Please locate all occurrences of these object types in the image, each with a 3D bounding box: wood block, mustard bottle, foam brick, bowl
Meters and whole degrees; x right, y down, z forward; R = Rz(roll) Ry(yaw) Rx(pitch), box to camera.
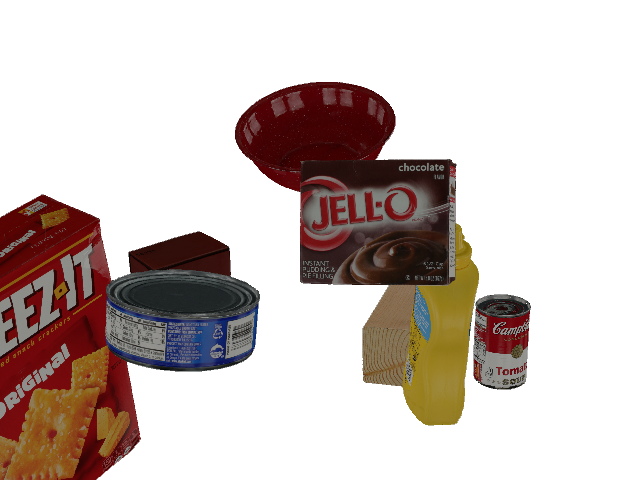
[{"bbox_3d":[0.130,0.134,1.599,0.091,0.090,0.205,4,19,15],"label":"wood block"},{"bbox_3d":[0.112,0.070,0.989,0.058,0.192,0.096,0,30,-3],"label":"mustard bottle"},{"bbox_3d":[-0.127,0.031,0.964,0.078,0.051,0.053,-18,28,-31],"label":"foam brick"},{"bbox_3d":[-0.004,-0.096,1.080,0.162,0.055,0.162,-4,39,3],"label":"bowl"}]

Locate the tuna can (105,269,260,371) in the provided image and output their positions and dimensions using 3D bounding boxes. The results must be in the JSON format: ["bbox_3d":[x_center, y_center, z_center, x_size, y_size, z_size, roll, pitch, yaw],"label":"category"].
[{"bbox_3d":[-0.078,0.044,0.600,0.086,0.034,0.086,5,14,-1],"label":"tuna can"}]

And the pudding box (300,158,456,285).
[{"bbox_3d":[0.042,-0.013,0.774,0.113,0.090,0.039,0,1,14],"label":"pudding box"}]

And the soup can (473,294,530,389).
[{"bbox_3d":[0.227,0.127,1.340,0.068,0.102,0.068,-1,19,0],"label":"soup can"}]

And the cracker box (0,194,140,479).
[{"bbox_3d":[-0.216,0.101,0.757,0.072,0.214,0.163,19,39,31],"label":"cracker box"}]
